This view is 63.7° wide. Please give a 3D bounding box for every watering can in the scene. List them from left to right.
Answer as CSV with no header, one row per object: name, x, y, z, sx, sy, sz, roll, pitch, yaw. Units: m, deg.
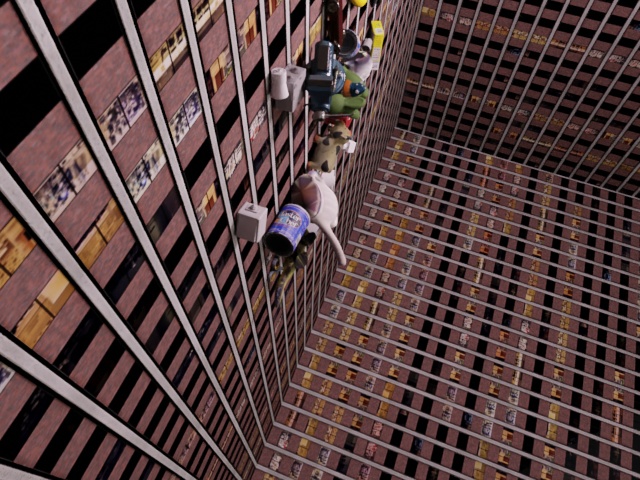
watering can,0.005,-0.088,1.742,0.223,0.103,0.353,21,50,-60

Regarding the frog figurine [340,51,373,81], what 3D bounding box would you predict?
frog figurine,0.129,-0.592,1.848,0.155,0.122,0.141,80,8,-47

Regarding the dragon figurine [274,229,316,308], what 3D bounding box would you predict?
dragon figurine,-0.090,0.039,1.860,0.241,0.122,0.412,95,16,-85
